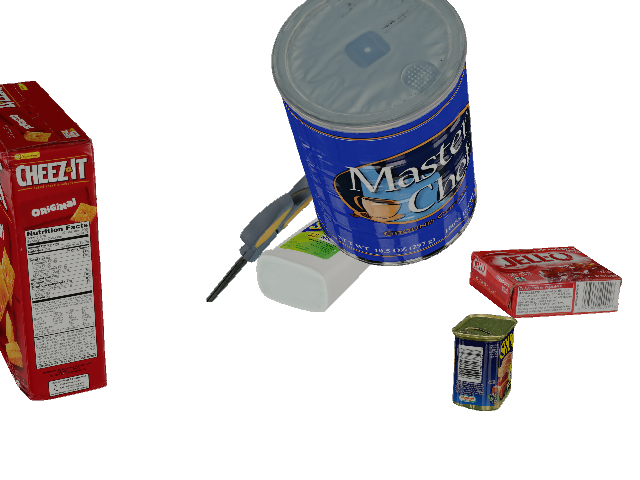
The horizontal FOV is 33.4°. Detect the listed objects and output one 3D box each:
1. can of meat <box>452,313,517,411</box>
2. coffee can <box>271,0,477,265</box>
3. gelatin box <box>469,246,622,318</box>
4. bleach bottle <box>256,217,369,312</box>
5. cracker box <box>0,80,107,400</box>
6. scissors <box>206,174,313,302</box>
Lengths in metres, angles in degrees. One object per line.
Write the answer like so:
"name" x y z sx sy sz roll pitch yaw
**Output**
"can of meat" 0.179 0.133 1.171 0.057 0.084 0.102 5 10 21
"coffee can" 0.036 -0.064 0.612 0.103 0.103 0.140 0 -31 11
"gelatin box" 0.165 0.029 0.793 0.089 0.030 0.073 -2 18 -16
"bleach bottle" 0.029 -0.006 1.329 0.103 0.068 0.250 16 36 26
"cracker box" -0.234 -0.002 0.863 0.072 0.214 0.164 -11 28 -26
"scissors" -0.057 0.009 0.813 0.202 0.016 0.096 -46 -5 34
